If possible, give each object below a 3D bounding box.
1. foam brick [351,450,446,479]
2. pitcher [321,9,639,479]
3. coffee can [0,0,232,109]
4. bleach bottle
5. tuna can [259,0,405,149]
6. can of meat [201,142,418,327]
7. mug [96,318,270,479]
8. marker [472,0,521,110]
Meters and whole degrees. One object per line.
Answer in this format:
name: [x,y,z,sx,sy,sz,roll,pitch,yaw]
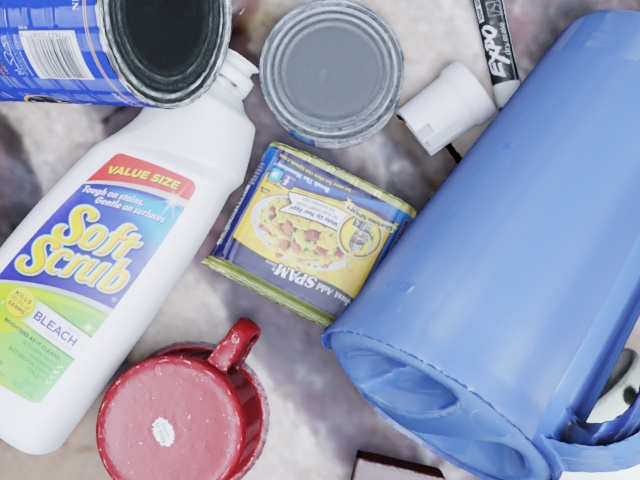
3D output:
foam brick: [0.037,0.165,0.607,0.053,0.051,0.078,12,86,4]
pitcher: [0.126,0.001,0.550,0.149,0.145,0.242,36,71,1]
coffee can: [-0.134,-0.124,0.580,0.141,0.102,0.103,7,85,33]
bleach bottle: [-0.123,-0.006,0.616,0.102,0.068,0.251,34,89,6]
tuna can: [0.008,-0.098,0.639,0.086,0.034,0.086,0,85,3]
can of meat: [-0.004,0.001,0.621,0.102,0.057,0.084,27,85,5]
mug: [-0.071,0.095,0.603,0.093,0.081,0.117,37,88,5]
marker: [0.108,-0.112,0.643,0.020,0.020,0.121,-12,85,1]
